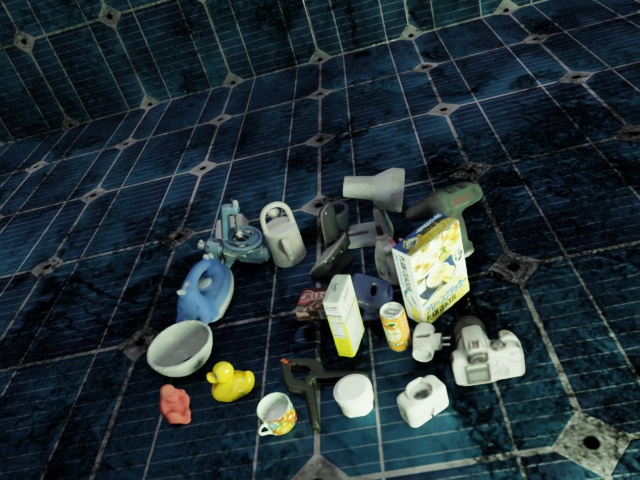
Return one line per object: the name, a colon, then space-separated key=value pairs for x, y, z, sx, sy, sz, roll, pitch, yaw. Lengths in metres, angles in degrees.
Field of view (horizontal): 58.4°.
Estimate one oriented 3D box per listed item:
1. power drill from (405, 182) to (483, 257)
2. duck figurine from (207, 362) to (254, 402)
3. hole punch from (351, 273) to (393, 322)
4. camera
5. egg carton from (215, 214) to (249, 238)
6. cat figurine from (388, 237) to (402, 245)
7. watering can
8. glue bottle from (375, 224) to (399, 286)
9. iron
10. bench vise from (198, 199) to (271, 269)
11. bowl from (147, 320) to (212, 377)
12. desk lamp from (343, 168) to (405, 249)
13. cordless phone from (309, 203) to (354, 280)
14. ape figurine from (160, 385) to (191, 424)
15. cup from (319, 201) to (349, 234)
power drill: x=0.321 y=-0.041 z=1.449 sx=0.230 sy=0.209 sz=0.075 roll=-33 pitch=37 yaw=-21
duck figurine: x=-0.207 y=0.312 z=1.300 sx=0.104 sy=0.086 sz=0.077 roll=-15 pitch=34 yaw=4
hole punch: x=0.126 y=0.134 z=1.396 sx=0.101 sy=0.091 sz=0.108 roll=-7 pitch=35 yaw=16
camera: x=0.333 y=0.212 z=1.181 sx=0.143 sy=0.101 sz=0.136 roll=-12 pitch=34 yaw=9
egg carton: x=-0.278 y=-0.022 z=1.822 sx=0.107 sy=0.069 sz=0.150 roll=-17 pitch=34 yaw=2
cat figurine: x=0.218 y=0.033 z=1.473 sx=0.067 sy=0.118 sz=0.127 roll=-31 pitch=36 yaw=-18
watering can: x=-0.116 y=-0.028 z=1.644 sx=0.101 sy=0.194 sz=0.172 roll=-34 pitch=37 yaw=-22
glue bottle: x=0.165 y=0.033 z=1.448 sx=0.037 sy=0.173 sz=0.077 roll=-33 pitch=37 yaw=-21
iron: x=-0.318 y=0.118 z=1.577 sx=0.118 sy=0.142 sz=0.258 roll=-5 pitch=36 yaw=19
bench vise: x=-0.266 y=-0.009 z=1.662 sx=0.207 sy=0.220 sz=0.121 roll=-18 pitch=34 yaw=0
bowl: x=-0.335 y=0.281 z=1.414 sx=0.167 sy=0.075 sz=0.167 roll=-12 pitch=34 yaw=9
desk lamp: x=0.153 y=-0.094 z=1.597 sx=0.203 sy=0.214 sz=0.118 roll=-9 pitch=35 yaw=13
cordless phone: x=0.014 y=0.006 z=1.545 sx=0.093 sy=0.185 sz=0.148 roll=4 pitch=40 yaw=30
ape figurine: x=-0.329 y=0.362 z=1.281 sx=0.076 sy=0.092 sz=0.078 roll=3 pitch=39 yaw=28
cup: x=0.047 y=-0.046 z=1.684 sx=0.091 sy=0.095 sz=0.118 roll=-3 pitch=37 yaw=21
